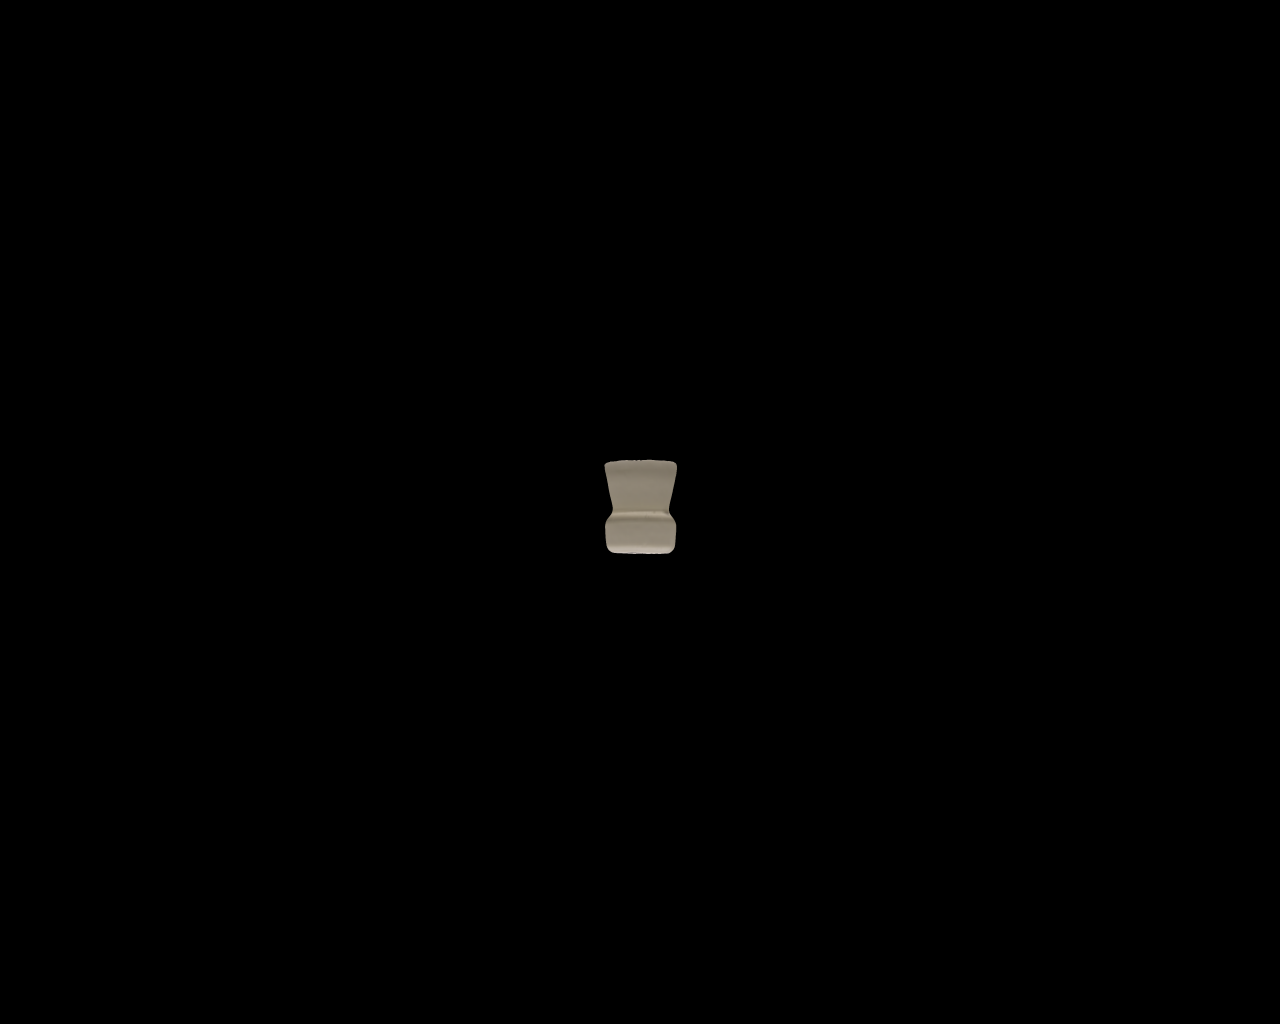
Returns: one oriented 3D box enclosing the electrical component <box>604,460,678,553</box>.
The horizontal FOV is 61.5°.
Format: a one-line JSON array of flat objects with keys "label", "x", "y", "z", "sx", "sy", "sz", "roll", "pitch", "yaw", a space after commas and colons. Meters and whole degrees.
[{"label": "electrical component", "x": 0.001, "y": -0.003, "z": 0.650, "sx": 0.045, "sy": 0.055, "sz": 0.045, "roll": 0, "pitch": -2, "yaw": 0}]
